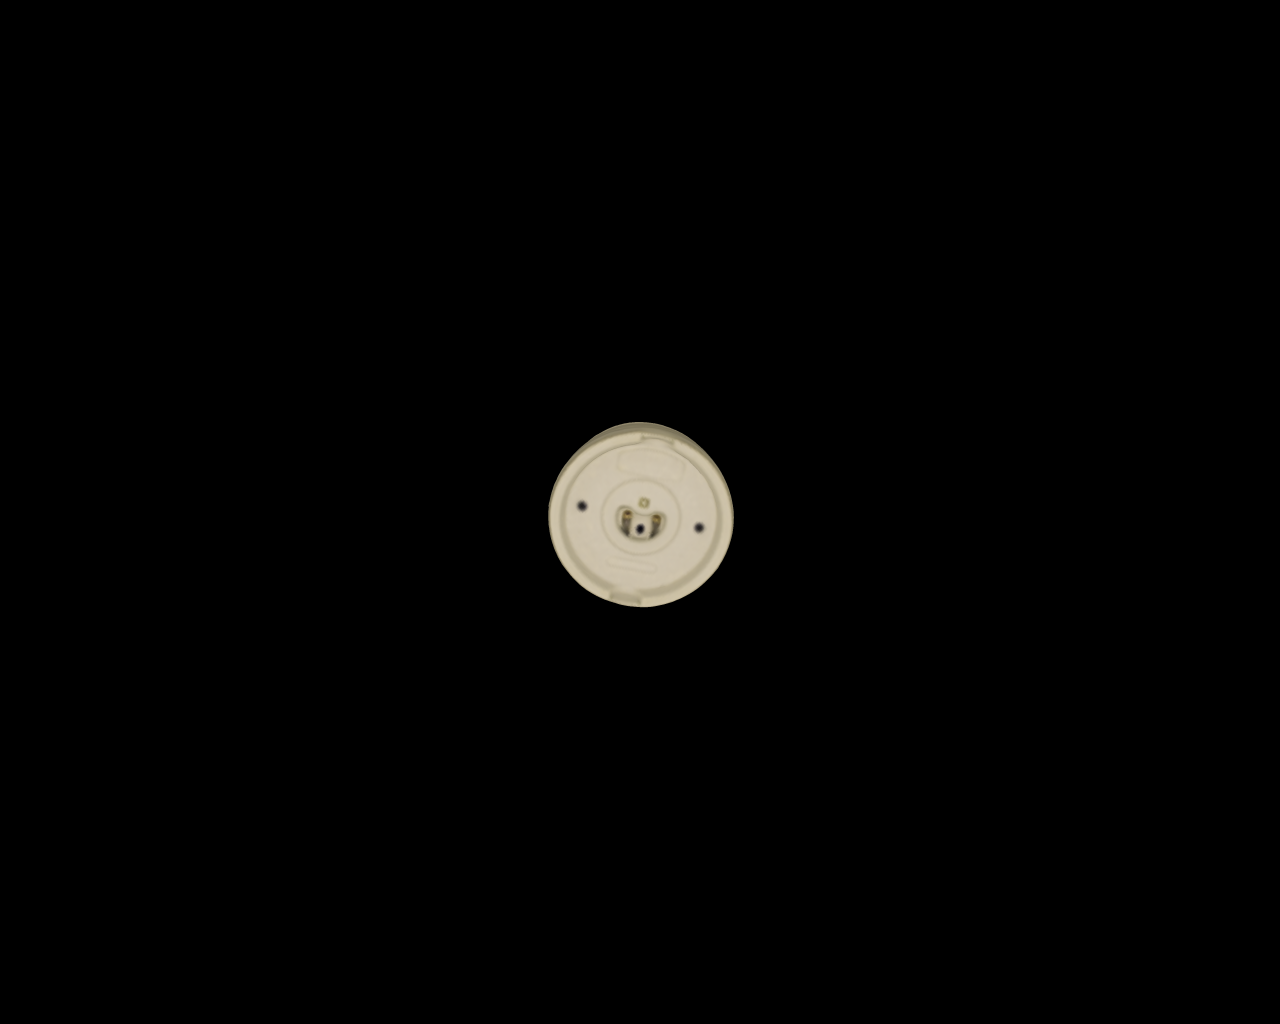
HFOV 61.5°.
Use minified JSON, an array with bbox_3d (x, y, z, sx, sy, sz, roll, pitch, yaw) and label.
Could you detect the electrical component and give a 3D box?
[{"bbox_3d":[0.001,-0.003,0.650,0.108,0.108,0.060,0,16,0],"label":"electrical component"}]
